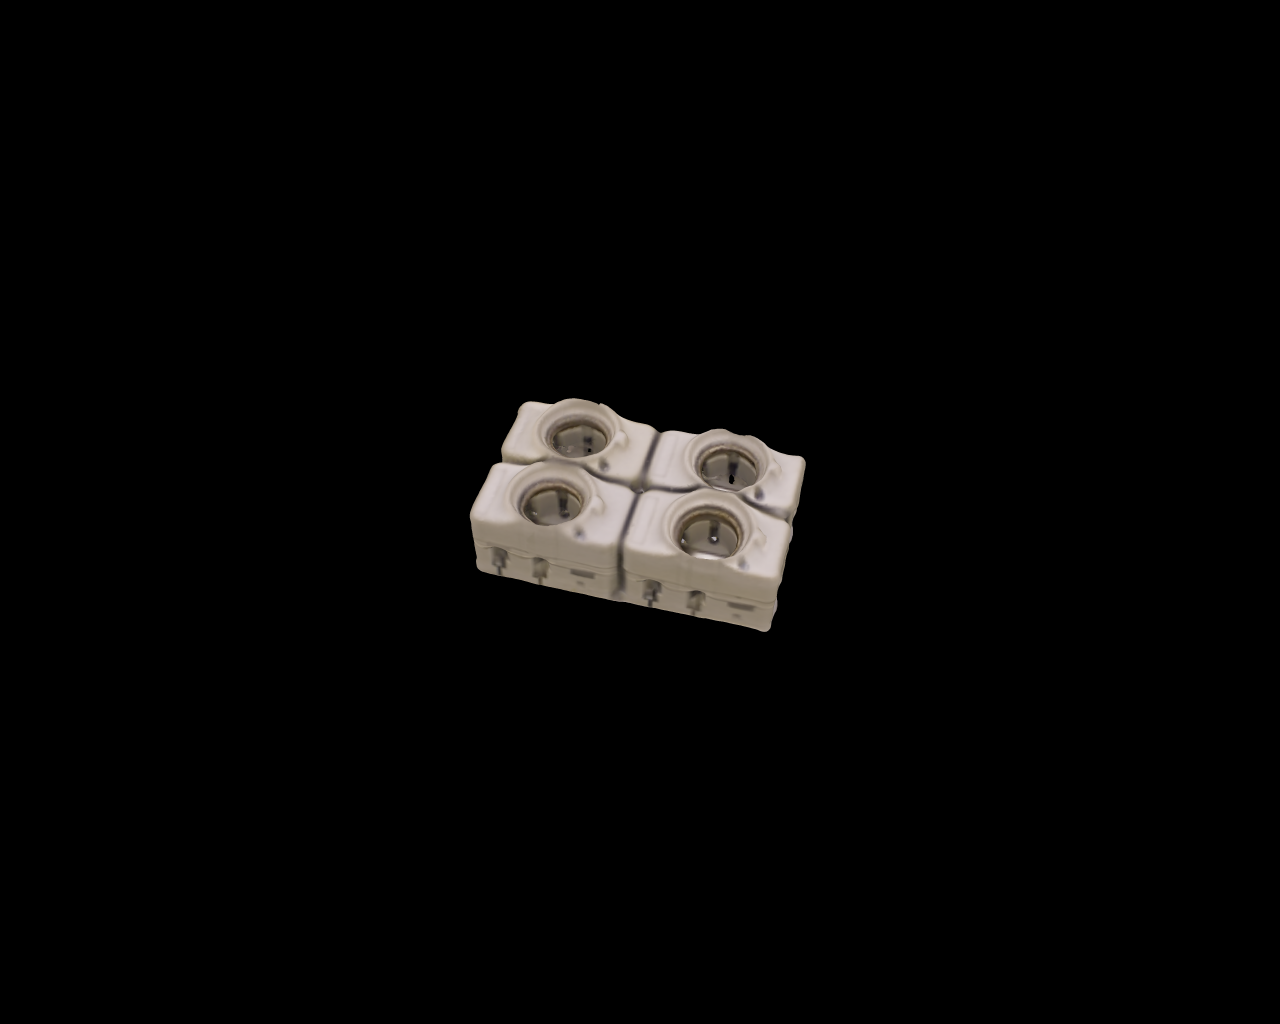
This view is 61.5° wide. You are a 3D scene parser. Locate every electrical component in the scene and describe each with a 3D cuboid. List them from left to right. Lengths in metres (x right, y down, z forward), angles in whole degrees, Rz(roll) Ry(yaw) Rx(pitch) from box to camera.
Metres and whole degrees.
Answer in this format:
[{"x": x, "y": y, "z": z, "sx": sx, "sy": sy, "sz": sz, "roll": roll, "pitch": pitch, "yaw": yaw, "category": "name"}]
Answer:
[{"x": 0.001, "y": -0.003, "z": 0.650, "sx": 0.186, "sy": 0.106, "sz": 0.060, "roll": 12, "pitch": -39, "yaw": 10, "category": "electrical component"}]
